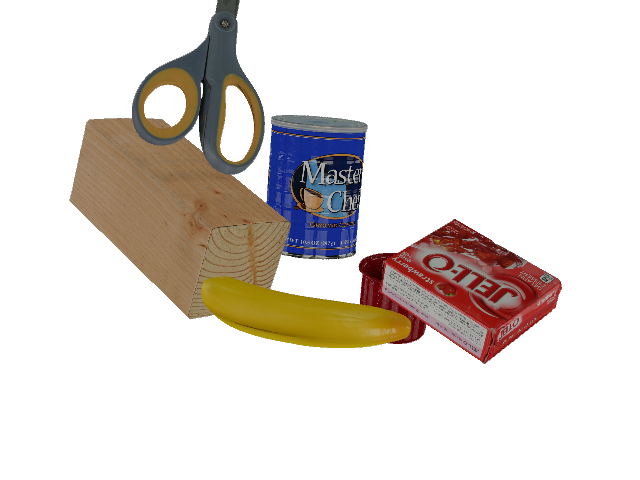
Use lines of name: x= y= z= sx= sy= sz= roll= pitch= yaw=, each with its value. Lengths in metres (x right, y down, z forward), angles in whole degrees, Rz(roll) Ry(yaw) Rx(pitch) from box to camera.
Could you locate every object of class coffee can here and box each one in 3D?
coffee can: x=-0.006 y=-0.059 z=1.146 sx=0.103 sy=0.140 sz=0.103 roll=4 pitch=12 yaw=-1

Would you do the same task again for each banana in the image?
banana: x=-0.027 y=0.053 z=0.838 sx=0.198 sy=0.037 sz=0.069 roll=13 pitch=29 yaw=35

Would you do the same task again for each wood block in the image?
wood block: x=-0.133 y=-0.027 z=0.971 sx=0.090 sy=0.091 sz=0.206 roll=-6 pitch=34 yaw=-44

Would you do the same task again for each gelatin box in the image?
gelatin box: x=0.094 y=0.029 z=0.673 sx=0.089 sy=0.030 sz=0.073 roll=33 pitch=45 yaw=32

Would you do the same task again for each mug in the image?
mug: x=0.100 y=0.070 z=1.271 sx=0.117 sy=0.081 sz=0.093 roll=1 pitch=23 yaw=-9

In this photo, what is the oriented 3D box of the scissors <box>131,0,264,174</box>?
scissors: x=-0.084 y=-0.138 z=0.720 sx=0.096 sy=0.202 sz=0.016 roll=-2 pitch=-20 yaw=-20
